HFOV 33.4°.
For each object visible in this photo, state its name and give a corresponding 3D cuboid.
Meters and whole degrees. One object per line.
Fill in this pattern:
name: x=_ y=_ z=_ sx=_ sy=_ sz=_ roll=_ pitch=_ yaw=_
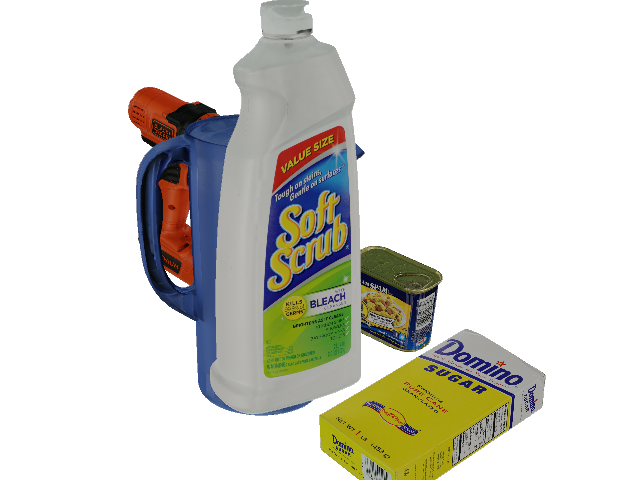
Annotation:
sugar box: x=0.095 y=0.141 z=0.888 sx=0.175 sy=0.048 sz=0.093 roll=-29 pitch=41 yaw=-31
can of meat: x=0.079 y=0.065 z=1.174 sx=0.102 sy=0.084 sz=0.057 roll=24 pitch=33 yaw=33
bleach bottle: x=-0.025 y=-0.022 z=0.673 sx=0.102 sy=0.251 sz=0.068 roll=-12 pitch=22 yaw=-27
power drill: x=-0.125 y=-0.048 z=1.091 sx=0.185 sy=0.188 sz=0.057 roll=31 pitch=38 yaw=35
pitcher: x=-0.059 y=0.019 z=0.898 sx=0.149 sy=0.243 sz=0.144 roll=11 pitch=20 yaw=25
